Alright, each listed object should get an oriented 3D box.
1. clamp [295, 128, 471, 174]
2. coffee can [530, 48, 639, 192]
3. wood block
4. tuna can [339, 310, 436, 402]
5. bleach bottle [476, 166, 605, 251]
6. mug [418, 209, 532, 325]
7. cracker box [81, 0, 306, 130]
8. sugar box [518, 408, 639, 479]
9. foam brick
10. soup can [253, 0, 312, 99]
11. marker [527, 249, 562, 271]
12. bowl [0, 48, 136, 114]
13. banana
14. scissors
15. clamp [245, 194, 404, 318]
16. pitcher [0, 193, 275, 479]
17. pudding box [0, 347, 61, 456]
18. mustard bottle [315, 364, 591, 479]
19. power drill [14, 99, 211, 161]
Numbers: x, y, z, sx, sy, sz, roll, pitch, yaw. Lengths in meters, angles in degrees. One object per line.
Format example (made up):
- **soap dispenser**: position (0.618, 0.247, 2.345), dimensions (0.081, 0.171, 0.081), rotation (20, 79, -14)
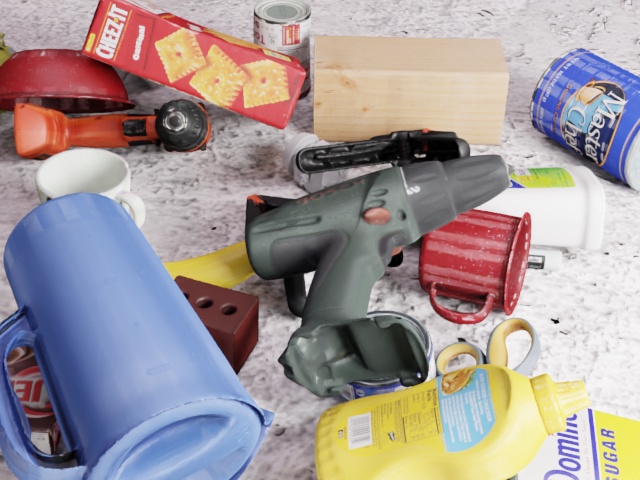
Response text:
- **clamp**: position (0.092, -0.089, 1.048), dimensions (0.165, 0.036, 0.209), rotation (0, 9, 27)
- **coffee can**: position (0.306, -0.128, 1.120), dimensions (0.102, 0.103, 0.140), rotation (-23, 43, -29)
- **wood block**: position (0.096, -0.165, 1.173), dimensions (0.206, 0.090, 0.091), rotation (1, 37, 0)
- **tuna can**: position (0.050, 0.097, 0.861), dimensions (0.086, 0.034, 0.086), rotation (-7, 40, 5)
- **bleach bottle**: position (0.134, -0.032, 1.016), dimensions (0.251, 0.068, 0.102), rotation (0, 20, 1)
- **mug**: position (0.132, 0.024, 0.934), dimensions (0.082, 0.093, 0.117), rotation (11, 58, 20)
- **cracker box**: position (-0.125, -0.191, 1.116), dimensions (0.213, 0.072, 0.164), rotation (21, 11, -7)
- **sugar box**: position (0.230, 0.175, 0.765), dimensions (0.176, 0.048, 0.093), rotation (14, 39, 14)
- **foam brick**: position (-0.095, 0.071, 0.886), dimensions (0.078, 0.051, 0.053), rotation (14, 38, 16)
- **soup can**: position (-0.043, -0.220, 1.230), dimensions (0.068, 0.102, 0.068), rotation (1, 38, -1)
- **marker**: position (0.163, 0.014, 0.997), dimensions (0.121, 0.020, 0.020), rotation (5, 37, 5)
- **bowl**: position (-0.276, -0.168, 1.125), dimensions (0.162, 0.055, 0.162), rotation (-1, 1, 0)
- **banana**: position (-0.140, 0.024, 0.941), dimensions (0.197, 0.069, 0.037), rotation (5, 0, -5)
- **scissors**: position (0.121, 0.128, 0.817), dimensions (0.096, 0.016, 0.201), rotation (-12, 29, 28)
- **clamp**: position (-0.007, 0.001, 0.991), dimensions (0.120, 0.039, 0.172), rotation (-18, 41, -22)
- **pitcher**: position (-0.156, 0.078, 0.777), dimensions (0.145, 0.149, 0.243), rotation (-39, 53, 3)
- **pudding box**: position (-0.250, 0.121, 0.825), dimensions (0.113, 0.039, 0.090), rotation (3, 37, 1)
- **mustard bottle**: position (0.093, 0.134, 0.747), dimensions (0.192, 0.058, 0.096), rotation (-19, 29, 13)
- **power drill**: position (-0.203, -0.110, 1.062), dimensions (0.187, 0.057, 0.184), rotation (-1, 1, -1)
